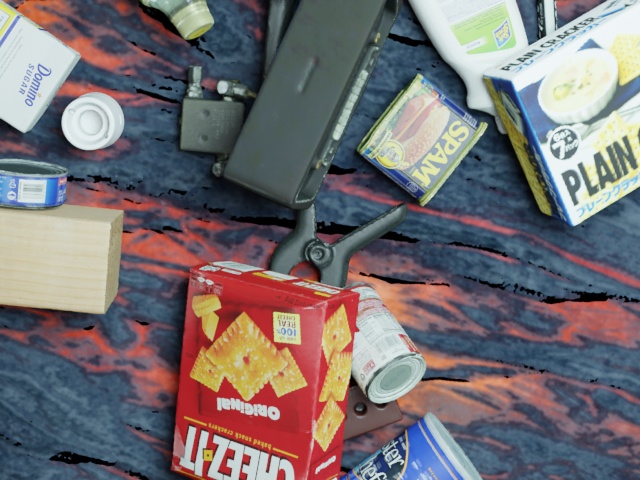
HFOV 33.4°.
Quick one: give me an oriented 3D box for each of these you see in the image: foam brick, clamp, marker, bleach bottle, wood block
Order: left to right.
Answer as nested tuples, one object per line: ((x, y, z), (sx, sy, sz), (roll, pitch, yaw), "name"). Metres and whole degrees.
((-0.300, 0.010, 1.023), (0.206, 0.091, 0.090), (6, 100, -4), "wood block")
((-0.039, -0.252, 1.011), (0.210, 0.036, 0.164), (-40, 90, 3), "clamp")
((-0.007, 0.001, 1.061), (0.120, 0.039, 0.171), (37, 95, 5), "clamp")
((0.039, 0.164, 1.084), (0.078, 0.051, 0.053), (-21, 101, 1), "foam brick")
((0.134, -0.218, 1.016), (0.102, 0.068, 0.251), (-23, 103, 3), "bleach bottle")
((0.222, -0.214, 1.041), (0.020, 0.020, 0.121), (-6, 100, -2), "marker")

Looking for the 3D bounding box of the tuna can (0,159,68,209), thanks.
((-0.284, -0.054, 1.015), (0.086, 0.086, 0.034), (7, 101, -4), "tuna can")

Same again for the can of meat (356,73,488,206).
((0.097, -0.099, 1.038), (0.084, 0.057, 0.102), (38, 96, -6), "can of meat")

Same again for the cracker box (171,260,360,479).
((-0.057, 0.140, 1.027), (0.164, 0.072, 0.214), (13, 101, 32), "cracker box")

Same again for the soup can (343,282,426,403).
((0.050, 0.100, 1.039), (0.068, 0.102, 0.068), (-21, 141, -19), "soup can")

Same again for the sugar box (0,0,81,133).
((-0.326, -0.189, 1.010), (0.176, 0.048, 0.093), (35, 96, -11), "sugar box")

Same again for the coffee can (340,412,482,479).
((0.085, 0.256, 1.077), (0.140, 0.103, 0.103), (-37, 100, 5), "coffee can")
